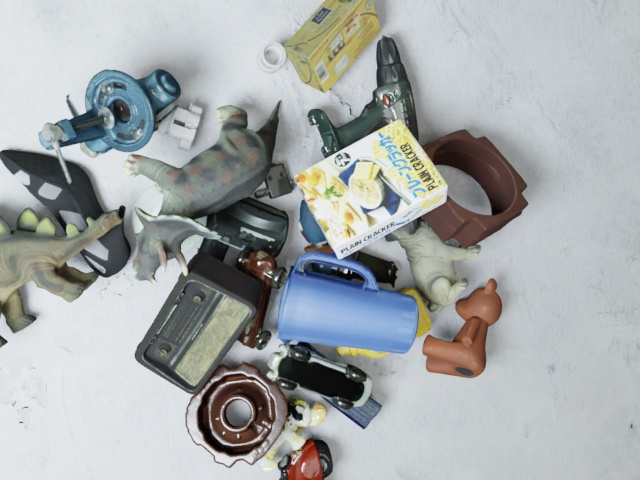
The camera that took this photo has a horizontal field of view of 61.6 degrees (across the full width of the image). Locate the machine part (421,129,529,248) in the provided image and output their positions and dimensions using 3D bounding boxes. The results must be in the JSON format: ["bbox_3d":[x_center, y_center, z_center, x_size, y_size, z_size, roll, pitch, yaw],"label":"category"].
[{"bbox_3d":[0.273,-0.098,1.019,0.201,0.087,0.201,-27,72,-29],"label":"machine part"}]

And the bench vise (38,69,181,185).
[{"bbox_3d":[-0.328,-0.174,0.799,0.224,0.240,0.128,-13,109,26],"label":"bench vise"}]

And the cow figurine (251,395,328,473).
[{"bbox_3d":[-0.070,0.345,1.009,0.167,0.068,0.098,-38,97,-12],"label":"cow figurine"}]

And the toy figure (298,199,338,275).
[{"bbox_3d":[-0.001,-0.003,1.008,0.058,0.064,0.154,-24,109,-52],"label":"toy figure"}]

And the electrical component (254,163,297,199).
[{"bbox_3d":[-0.081,-0.111,0.994,0.094,0.021,0.063,-18,98,-14],"label":"electrical component"}]

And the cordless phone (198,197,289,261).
[{"bbox_3d":[-0.146,0.015,0.965,0.146,0.089,0.184,22,99,-19],"label":"cordless phone"}]

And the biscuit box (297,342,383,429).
[{"bbox_3d":[0.024,0.275,1.033,0.202,0.059,0.063,42,84,-16],"label":"biscuit box"}]

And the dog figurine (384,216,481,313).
[{"bbox_3d":[0.191,0.036,1.056,0.191,0.121,0.172,23,79,-5],"label":"dog figurine"}]

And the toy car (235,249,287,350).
[{"bbox_3d":[-0.118,0.109,0.934,0.089,0.053,0.202,26,118,17],"label":"toy car"}]

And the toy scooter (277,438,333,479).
[{"bbox_3d":[-0.041,0.471,1.022,0.135,0.075,0.183,-8,101,-16],"label":"toy scooter"}]

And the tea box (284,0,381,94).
[{"bbox_3d":[0.025,-0.362,0.963,0.169,0.068,0.098,-50,150,-10],"label":"tea box"}]

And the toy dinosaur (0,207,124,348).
[{"bbox_3d":[-0.519,0.066,0.822,0.471,0.105,0.198,-31,100,-2],"label":"toy dinosaur"}]

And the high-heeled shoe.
[{"bbox_3d":[-0.422,-0.041,0.888,0.249,0.086,0.145,28,117,0],"label":"high-heeled shoe"}]

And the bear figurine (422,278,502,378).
[{"bbox_3d":[0.294,0.173,1.092,0.132,0.120,0.196,7,59,22],"label":"bear figurine"}]

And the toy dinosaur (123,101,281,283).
[{"bbox_3d":[-0.158,-0.105,0.859,0.192,0.131,0.405,36,66,28],"label":"toy dinosaur"}]

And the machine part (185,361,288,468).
[{"bbox_3d":[-0.144,0.308,0.955,0.179,0.056,0.179,0,74,1],"label":"machine part"}]

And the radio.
[{"bbox_3d":[-0.204,0.139,0.891,0.131,0.073,0.229,32,115,-8],"label":"radio"}]

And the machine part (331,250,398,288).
[{"bbox_3d":[0.089,0.050,1.050,0.139,0.039,0.084,19,83,-16],"label":"machine part"}]

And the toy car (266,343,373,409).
[{"bbox_3d":[0.001,0.244,0.964,0.202,0.056,0.073,23,95,-15],"label":"toy car"}]

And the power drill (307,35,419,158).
[{"bbox_3d":[0.083,-0.244,1.012,0.207,0.086,0.231,-26,104,-21],"label":"power drill"}]
